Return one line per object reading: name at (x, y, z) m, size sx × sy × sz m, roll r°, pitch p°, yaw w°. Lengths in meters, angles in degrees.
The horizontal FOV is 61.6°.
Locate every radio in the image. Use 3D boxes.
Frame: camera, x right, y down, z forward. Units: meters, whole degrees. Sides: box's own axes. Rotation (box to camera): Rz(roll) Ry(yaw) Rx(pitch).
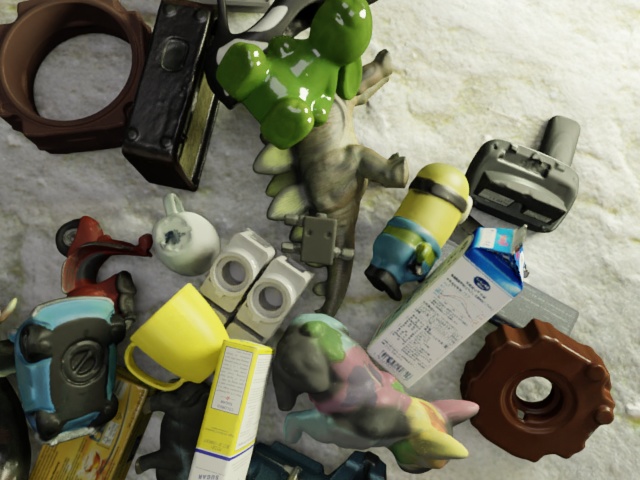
radio at (-0.184, -0.191, 0.715) m, size 0.073 × 0.131 × 0.229 m, roll 10°, pitch 80°, yaw 2°

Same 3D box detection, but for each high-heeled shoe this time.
high-heeled shoe at (-0.026, -0.252, 0.683) m, size 0.249 × 0.086 × 0.145 m, roll -10°, pitch 94°, yaw -8°

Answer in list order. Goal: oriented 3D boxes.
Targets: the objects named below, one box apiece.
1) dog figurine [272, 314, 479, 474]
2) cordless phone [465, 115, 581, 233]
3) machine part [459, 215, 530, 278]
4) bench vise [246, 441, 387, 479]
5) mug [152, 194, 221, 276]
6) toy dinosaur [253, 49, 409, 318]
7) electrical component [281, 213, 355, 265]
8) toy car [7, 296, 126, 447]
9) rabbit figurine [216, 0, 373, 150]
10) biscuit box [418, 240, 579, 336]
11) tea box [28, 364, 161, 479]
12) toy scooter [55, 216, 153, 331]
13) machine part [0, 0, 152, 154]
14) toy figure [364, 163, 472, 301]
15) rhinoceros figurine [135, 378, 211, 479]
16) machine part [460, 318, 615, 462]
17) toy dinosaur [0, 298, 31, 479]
dog figurine at (0.067, 0.182, 0.624) m, size 0.219 × 0.108 × 0.191 m, roll 4°, pitch 116°, yaw 23°
cordless phone at (0.292, -0.114, 0.751) m, size 0.147 × 0.088 × 0.184 m, roll 23°, pitch 70°, yaw 3°
machine part at (0.225, 0.000, 0.728) m, size 0.139 × 0.084 × 0.039 m, roll 44°, pitch 108°, yaw 14°
bench vise at (-0.019, 0.349, 0.616) m, size 0.224 × 0.128 × 0.240 m, roll 28°, pitch 48°, yaw 10°
mug at (-0.179, -0.010, 0.698) m, size 0.081 × 0.107 × 0.109 m, roll -13°, pitch 84°, yaw -5°
toy dinosaur at (0.015, -0.099, 0.725) m, size 0.199 × 0.105 × 0.471 m, roll -6°, pitch 83°, yaw 5°
electrical component at (-0.001, -0.002, 0.674) m, size 0.094 × 0.021 × 0.063 m, roll 8°, pitch 95°, yaw 8°
toy car at (-0.290, 0.139, 0.608) m, size 0.103 × 0.109 × 0.161 m, roll 5°, pitch 96°, yaw 42°
rabbit figurine at (-0.001, -0.194, 0.608) m, size 0.170 × 0.159 × 0.121 m, roll -41°, pitch 82°, yaw 19°
biscuit box at (0.235, 0.076, 0.717) m, size 0.203 × 0.059 × 0.063 m, roll 30°, pitch 81°, yaw 4°
tea box at (-0.280, 0.246, 0.673) m, size 0.098 × 0.068 × 0.169 m, roll 22°, pitch 82°, yaw 5°
toy scooter at (-0.275, 0.051, 0.696) m, size 0.135 × 0.075 × 0.184 m, roll -11°, pitch 76°, yaw 12°
machine part at (-0.331, -0.229, 0.742) m, size 0.201 × 0.087 × 0.201 m, roll -7°, pitch 80°, yaw -2°
toy figure at (0.124, -0.014, 0.673) m, size 0.082 × 0.089 × 0.180 m, roll 32°, pitch 75°, yaw 26°
rhinoceros figurine at (-0.159, 0.260, 0.660) m, size 0.112 × 0.073 × 0.190 m, roll 5°, pitch 100°, yaw 13°
machine part at (0.267, 0.189, 0.669) m, size 0.180 × 0.056 × 0.179 m, roll 3°, pitch 105°, yaw 11°
toy dinosaur at (-0.402, 0.253, 0.615) m, size 0.192 × 0.131 × 0.405 m, roll -18°, pitch 70°, yaw 2°
